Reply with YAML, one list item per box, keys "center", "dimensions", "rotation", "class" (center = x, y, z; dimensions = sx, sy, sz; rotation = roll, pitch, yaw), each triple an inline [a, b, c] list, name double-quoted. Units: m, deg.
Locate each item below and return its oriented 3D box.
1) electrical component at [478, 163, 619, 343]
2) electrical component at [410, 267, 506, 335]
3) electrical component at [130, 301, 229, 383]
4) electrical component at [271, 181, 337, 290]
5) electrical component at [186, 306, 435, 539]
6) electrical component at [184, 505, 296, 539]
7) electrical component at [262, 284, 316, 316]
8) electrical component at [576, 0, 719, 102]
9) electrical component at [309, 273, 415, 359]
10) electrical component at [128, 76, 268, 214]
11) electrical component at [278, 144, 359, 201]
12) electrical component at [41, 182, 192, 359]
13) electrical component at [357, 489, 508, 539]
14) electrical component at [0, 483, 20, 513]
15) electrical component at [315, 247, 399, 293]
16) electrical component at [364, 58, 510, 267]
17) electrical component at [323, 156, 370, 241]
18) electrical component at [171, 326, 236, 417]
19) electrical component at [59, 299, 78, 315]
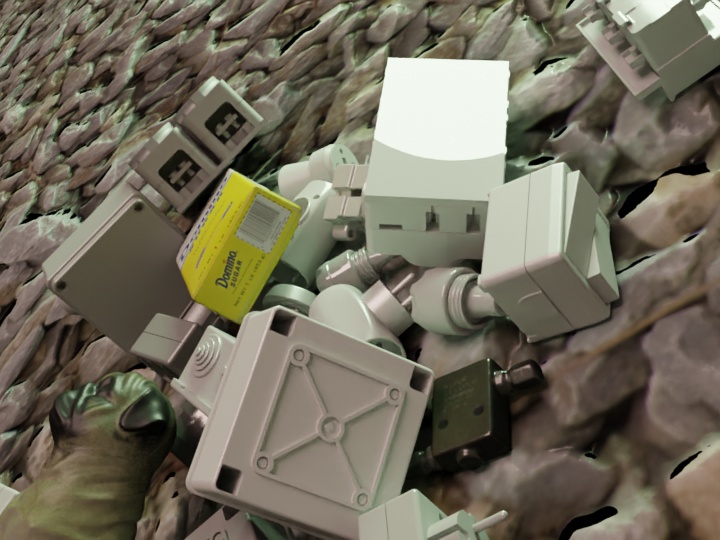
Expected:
- center: [0.115, -0.016, 0.639]
  dimensions: [0.061, 0.061, 0.096]
  rotation: [-21, 39, 32]
  class: "electrical component"
- center: [0.065, 0.020, 0.671]
  dimensions: [0.062, 0.043, 0.043]
  rotation: [-1, 52, 46]
  class: "electrical component"
- center: [-0.129, 0.051, 0.846]
  dimensions: [0.066, 0.047, 0.076]
  rotation: [8, 59, 51]
  class: "electrical component"
- center: [-0.051, -0.026, 0.851]
  dimensions: [0.079, 0.044, 0.077]
  rotation: [-5, 48, 52]
  class: "electrical component"
- center: [-0.027, 0.090, 0.608]
  dimensions: [0.056, 0.109, 0.108]
  rotation: [-21, 48, 64]
  class: "electrical component"
- center: [-0.079, 0.203, 0.609]
  dimensions: [0.109, 0.056, 0.108]
  rotation: [-41, 32, 5]
  class: "electrical component"
- center: [-0.053, 0.044, 0.772]
  dimensions: [0.066, 0.048, 0.055]
  rotation: [-6, 56, 45]
  class: "electrical component"
- center: [0.194, -0.175, 0.731]
  dimensions: [0.079, 0.063, 0.121]
  rotation: [-35, 33, 14]
  class: "electrical component"
- center: [0.010, 0.033, 0.715]
  dimensions: [0.079, 0.043, 0.077]
  rotation: [-42, 32, 3]
  class: "electrical component"
- center: [-0.148, -0.109, 0.971]
  dimensions: [0.105, 0.060, 0.186]
  rotation: [-47, 9, -4]
  class: "electrical component"
- center: [-0.033, -0.075, 0.884]
  dimensions: [0.055, 0.045, 0.045]
  rotation: [-21, 39, 31]
  class: "electrical component"
- center: [-0.195, 0.000, 0.919]
  dimensions: [0.108, 0.108, 0.056]
  rotation: [-46, 30, -3]
  class: "electrical component"
- center: [0.044, 0.147, 0.546]
  dimensions: [0.077, 0.047, 0.065]
  rotation: [-31, 35, 20]
  class: "electrical component"
- center: [-0.223, 0.195, 0.753]
  dimensions: [0.076, 0.083, 0.047]
  rotation: [3, 55, 49]
  class: "electrical component"
- center: [0.000, 0.000, 0.773]
  dimensions: [0.061, 0.035, 0.035]
  rotation: [-31, 35, 16]
  class: "electrical component"
- center: [0.056, -0.077, 0.750]
  dimensions: [0.089, 0.061, 0.150]
  rotation: [3, 47, 7]
  class: "electrical component"
- center: [0.008, -0.053, 0.810]
  dimensions: [0.055, 0.048, 0.066]
  rotation: [3, 76, 48]
  class: "electrical component"
- center: [-0.060, 0.081, 0.688]
  dimensions: [0.100, 0.100, 0.048]
  rotation: [23, 84, 56]
  class: "electrical component"
- center: [-0.259, 0.022, 1.031]
  dimensions: [0.046, 0.040, 0.040]
  rotation: [-7, 47, 35]
  class: "electrical component"
